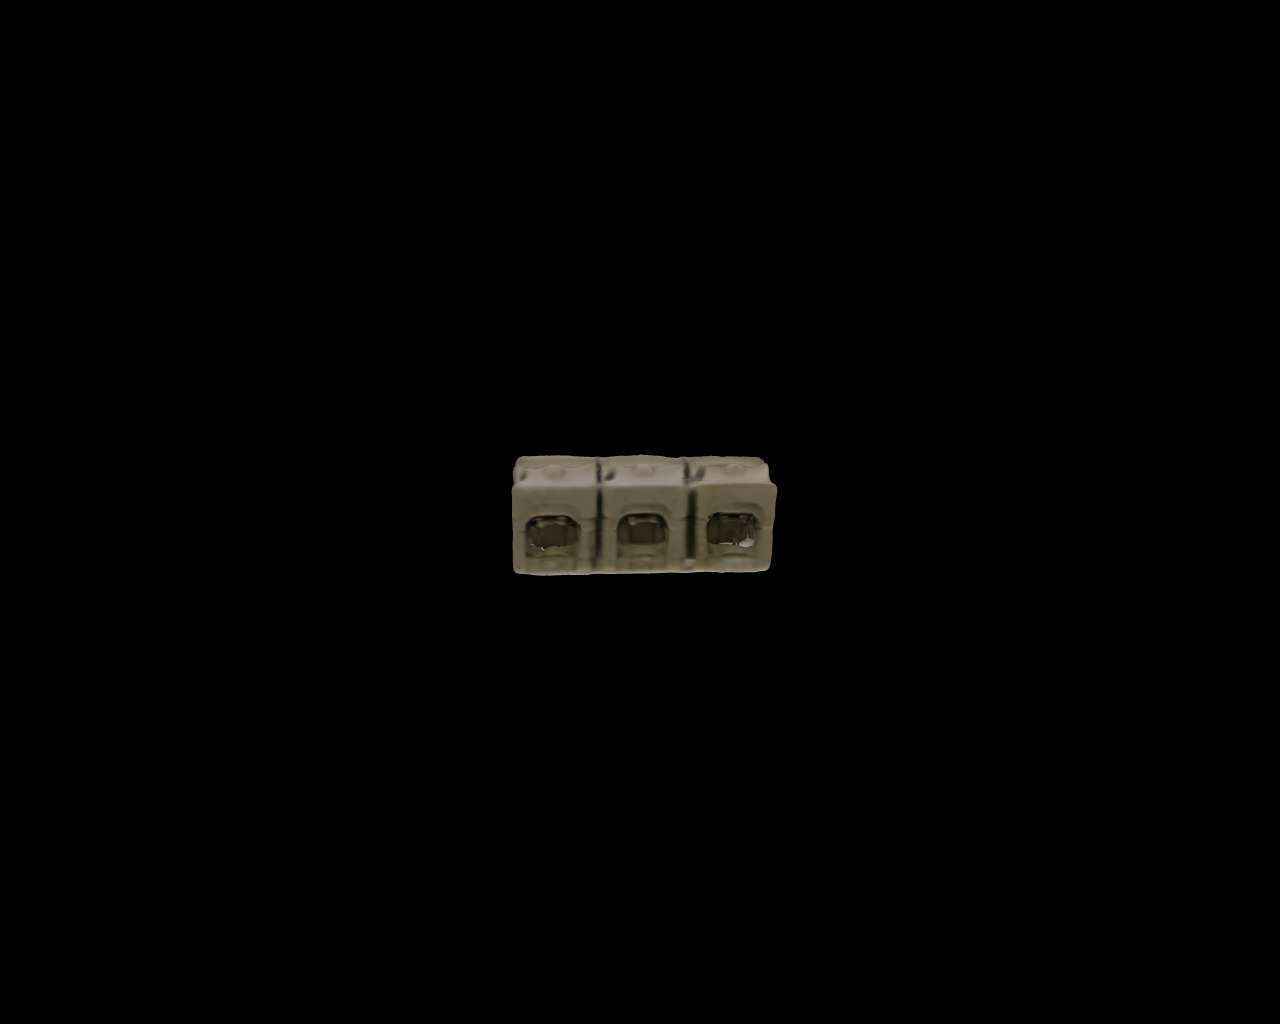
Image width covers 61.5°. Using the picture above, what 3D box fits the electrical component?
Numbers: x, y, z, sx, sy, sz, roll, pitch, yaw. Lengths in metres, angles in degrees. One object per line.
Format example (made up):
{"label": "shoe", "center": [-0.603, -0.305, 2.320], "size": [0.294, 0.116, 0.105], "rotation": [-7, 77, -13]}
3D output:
{"label": "electrical component", "center": [0.001, -0.003, 0.650], "size": [0.150, 0.061, 0.089], "rotation": [0, 12, -2]}
